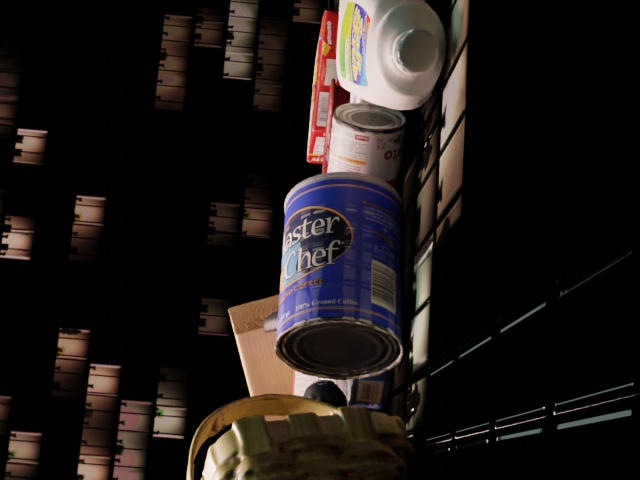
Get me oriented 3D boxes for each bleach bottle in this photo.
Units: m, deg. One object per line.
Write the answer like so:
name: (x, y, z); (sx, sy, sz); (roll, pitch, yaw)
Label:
bleach bottle: (0.057, -0.155, 0.832); (0.251, 0.068, 0.102); (-113, 28, -79)

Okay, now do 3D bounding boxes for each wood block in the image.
wood block: (-0.045, 0.182, 1.352); (0.090, 0.090, 0.206); (-120, 16, -69)

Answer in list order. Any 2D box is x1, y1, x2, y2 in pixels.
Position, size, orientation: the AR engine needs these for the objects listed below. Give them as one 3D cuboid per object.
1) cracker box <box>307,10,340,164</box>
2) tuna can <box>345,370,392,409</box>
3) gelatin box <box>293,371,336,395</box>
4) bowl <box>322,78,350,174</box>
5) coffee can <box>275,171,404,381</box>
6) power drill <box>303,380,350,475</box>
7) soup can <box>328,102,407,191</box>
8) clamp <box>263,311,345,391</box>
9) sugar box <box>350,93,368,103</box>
cracker box: (0.025, -0.202, 1.464); (0.214, 0.072, 0.164); (110, 166, -83)
tuna can: (0.043, 0.105, 0.940); (0.086, 0.033, 0.086); (-176, 91, -87)
gelatin box: (0.008, 0.164, 1.167); (0.030, 0.073, 0.089); (34, -128, -51)
bowl: (0.034, -0.109, 1.269); (0.162, 0.055, 0.162); (-176, 91, -87)
coffee can: (0.018, 0.030, 0.875); (0.103, 0.103, 0.140); (99, 175, -57)
power drill: (-0.010, 0.224, 0.958); (0.188, 0.057, 0.184); (146, 119, -68)
soup can: (0.039, -0.065, 0.959); (0.068, 0.068, 0.102); (-90, 6, -63)
clamp: (0.021, 0.086, 1.027); (0.165, 0.036, 0.210); (53, 142, 22)
sugar box: (0.046, -0.064, 1.059); (0.093, 0.048, 0.176); (-118, 36, -81)
